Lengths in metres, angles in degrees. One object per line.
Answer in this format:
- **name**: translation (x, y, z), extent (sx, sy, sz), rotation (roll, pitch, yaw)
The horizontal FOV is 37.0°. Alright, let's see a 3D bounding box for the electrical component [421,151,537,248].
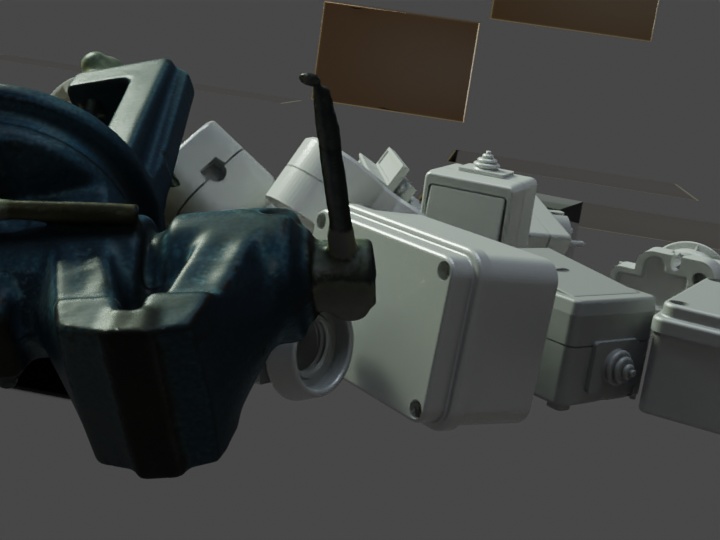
- **electrical component**: translation (0.074, -0.029, 0.702), extent (0.062, 0.096, 0.061), rotation (13, 16, 23)

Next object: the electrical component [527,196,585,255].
- **electrical component**: translation (0.129, -0.027, 0.789), extent (0.076, 0.047, 0.083), rotation (4, 33, -24)

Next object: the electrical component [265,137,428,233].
- **electrical component**: translation (0.005, 0.000, 0.571), extent (0.138, 0.073, 0.052), rotation (37, -6, -21)

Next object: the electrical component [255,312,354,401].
- **electrical component**: translation (-0.037, 0.030, 0.468), extent (0.055, 0.048, 0.066), rotation (7, 9, 36)

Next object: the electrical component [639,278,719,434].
- **electrical component**: translation (0.205, 0.047, 0.524), extent (0.109, 0.056, 0.109), rotation (14, 13, 27)

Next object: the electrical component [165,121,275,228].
- **electrical component**: translation (-0.088, -0.035, 0.624), extent (0.059, 0.053, 0.095), rotation (44, -25, -1)

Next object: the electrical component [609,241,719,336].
- **electrical component**: translation (0.206, 0.012, 0.692), extent (0.078, 0.058, 0.057), rotation (14, 16, 27)

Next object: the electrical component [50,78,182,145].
- **electrical component**: translation (-0.165, -0.071, 0.719), extent (0.108, 0.108, 0.060), rotation (17, 8, 37)

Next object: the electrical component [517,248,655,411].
- **electrical component**: translation (0.099, 0.027, 0.534), extent (0.062, 0.061, 0.096), rotation (-2, 15, -39)

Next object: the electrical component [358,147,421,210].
- **electrical component**: translation (0.015, -0.043, 0.790), extent (0.063, 0.078, 0.121), rotation (36, 8, -10)

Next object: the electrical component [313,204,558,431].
- **electrical component**: translation (0.025, 0.018, 0.486), extent (0.057, 0.078, 0.113), rotation (4, 12, -35)
